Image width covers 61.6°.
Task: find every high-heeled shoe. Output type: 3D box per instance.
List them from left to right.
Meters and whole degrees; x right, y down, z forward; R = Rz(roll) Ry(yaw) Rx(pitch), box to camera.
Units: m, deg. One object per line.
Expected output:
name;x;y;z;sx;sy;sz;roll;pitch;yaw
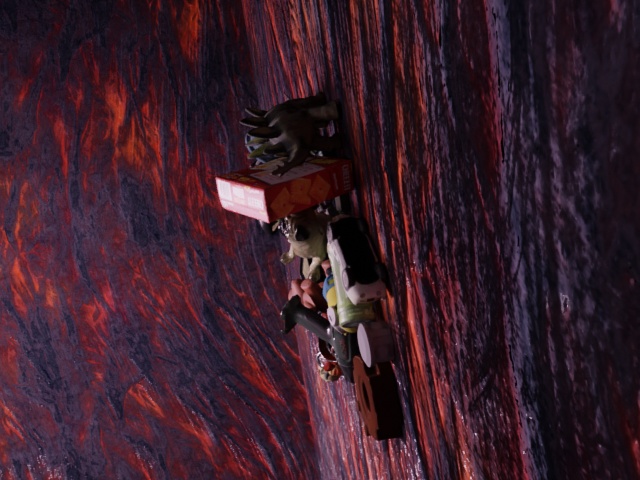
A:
high-heeled shoe;-0.100;-0.114;1.614;0.086;0.249;0.145;-6;107;42

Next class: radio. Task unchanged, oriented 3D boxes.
radio;-0.012;0.093;1.561;0.229;0.073;0.131;94;163;-61

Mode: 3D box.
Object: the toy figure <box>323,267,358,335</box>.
toy figure;0.053;0.120;1.136;0.082;0.089;0.180;38;-157;-25

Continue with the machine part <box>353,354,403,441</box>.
machine part;0.109;0.304;1.057;0.179;0.056;0.179;172;89;-81

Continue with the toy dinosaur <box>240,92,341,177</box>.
toy dinosaur;-0.057;-0.218;1.092;0.472;0.199;0.104;-114;13;-65

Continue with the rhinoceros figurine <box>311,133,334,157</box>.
rhinoceros figurine;0.000;-0.173;1.216;0.190;0.073;0.112;-105;20;-44

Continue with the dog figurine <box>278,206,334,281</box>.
dog figurine;-0.007;-0.030;1.111;0.190;0.121;0.172;94;-160;-55

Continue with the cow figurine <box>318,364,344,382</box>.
cow figurine;0.034;0.351;1.530;0.194;0.085;0.127;98;167;-58

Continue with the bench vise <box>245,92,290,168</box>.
bench vise;-0.121;-0.251;1.397;0.240;0.129;0.224;-48;6;42

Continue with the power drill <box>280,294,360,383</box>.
power drill;0.007;0.228;1.263;0.208;0.086;0.231;28;140;27

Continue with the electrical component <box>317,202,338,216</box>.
electrical component;0.023;-0.044;1.269;0.078;0.045;0.102;98;160;-61

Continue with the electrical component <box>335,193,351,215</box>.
electrical component;0.047;-0.082;1.144;0.063;0.021;0.094;-152;52;-80

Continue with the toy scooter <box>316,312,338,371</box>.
toy scooter;0.044;0.263;1.377;0.135;0.075;0.183;22;111;56

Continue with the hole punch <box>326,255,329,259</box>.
hole punch;-0.003;-0.004;1.362;0.115;0.092;0.142;89;165;-65

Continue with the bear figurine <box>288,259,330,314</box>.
bear figurine;-0.024;0.125;1.373;0.196;0.120;0.131;3;127;52

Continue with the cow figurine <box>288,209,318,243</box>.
cow figurine;-0.032;-0.041;1.525;0.167;0.098;0.068;108;-176;-58

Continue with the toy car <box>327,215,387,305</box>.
toy car;0.064;0.029;0.970;0.056;0.073;0.202;90;167;-45
